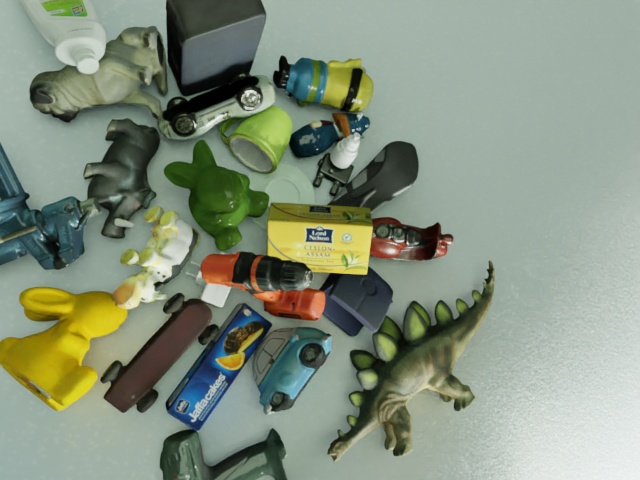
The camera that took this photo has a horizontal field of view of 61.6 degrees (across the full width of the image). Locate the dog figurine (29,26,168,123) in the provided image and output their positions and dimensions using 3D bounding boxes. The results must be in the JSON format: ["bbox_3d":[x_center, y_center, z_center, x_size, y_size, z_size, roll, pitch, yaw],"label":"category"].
[{"bbox_3d":[-0.350,-0.271,0.852,0.191,0.121,0.172,0,48,-2],"label":"dog figurine"}]

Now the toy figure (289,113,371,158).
[{"bbox_3d":[0.019,-0.196,0.974,0.154,0.064,0.058,-25,76,-20],"label":"toy figure"}]

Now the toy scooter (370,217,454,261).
[{"bbox_3d":[0.160,-0.001,0.956,0.184,0.135,0.075,10,81,-16],"label":"toy scooter"}]

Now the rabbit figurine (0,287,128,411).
[{"bbox_3d":[-0.368,0.139,0.785,0.162,0.122,0.173,40,58,0],"label":"rabbit figurine"}]

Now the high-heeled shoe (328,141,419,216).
[{"bbox_3d":[0.093,-0.095,1.000,0.086,0.145,0.249,51,42,-3],"label":"high-heeled shoe"}]

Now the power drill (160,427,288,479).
[{"bbox_3d":[-0.142,0.396,0.832,0.207,0.086,0.232,-14,84,-12],"label":"power drill"}]

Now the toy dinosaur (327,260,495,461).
[{"bbox_3d":[0.183,0.213,0.952,0.471,0.105,0.198,-33,90,-24],"label":"toy dinosaur"}]

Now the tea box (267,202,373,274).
[{"bbox_3d":[-0.002,-0.003,0.893,0.170,0.068,0.098,2,122,1],"label":"tea box"}]

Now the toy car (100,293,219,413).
[{"bbox_3d":[-0.248,0.174,0.832,0.089,0.053,0.202,44,81,-17],"label":"toy car"}]

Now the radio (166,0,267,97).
[{"bbox_3d":[-0.168,-0.311,0.842,0.131,0.229,0.073,-23,89,-16],"label":"radio"}]

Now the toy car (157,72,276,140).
[{"bbox_3d":[-0.173,-0.221,0.892,0.202,0.074,0.056,-24,134,-6],"label":"toy car"}]

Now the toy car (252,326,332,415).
[{"bbox_3d":[-0.056,0.200,0.880,0.103,0.109,0.161,37,83,13],"label":"toy car"}]

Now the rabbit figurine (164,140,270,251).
[{"bbox_3d":[-0.154,-0.079,0.836,0.121,0.170,0.159,-41,92,-13],"label":"rabbit figurine"}]

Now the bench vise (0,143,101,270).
[{"bbox_3d":[-0.440,-0.061,0.754,0.224,0.129,0.240,-19,103,6],"label":"bench vise"}]

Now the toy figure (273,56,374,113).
[{"bbox_3d":[0.009,-0.279,0.974,0.180,0.082,0.089,3,78,-20],"label":"toy figure"}]

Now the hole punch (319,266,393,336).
[{"bbox_3d":[0.066,0.095,0.937,0.142,0.092,0.116,39,69,-6],"label":"hole punch"}]

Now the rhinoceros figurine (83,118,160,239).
[{"bbox_3d":[-0.312,-0.097,0.848,0.112,0.073,0.190,20,75,-24],"label":"rhinoceros figurine"}]

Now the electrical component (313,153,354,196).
[{"bbox_3d":[0.026,-0.130,0.989,0.063,0.021,0.094,28,75,-12],"label":"electrical component"}]

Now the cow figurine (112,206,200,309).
[{"bbox_3d":[-0.253,0.039,0.839,0.098,0.068,0.167,47,60,-50],"label":"cow figurine"}]

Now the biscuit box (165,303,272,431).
[{"bbox_3d":[-0.161,0.199,0.858,0.063,0.059,0.202,38,73,-10],"label":"biscuit box"}]
